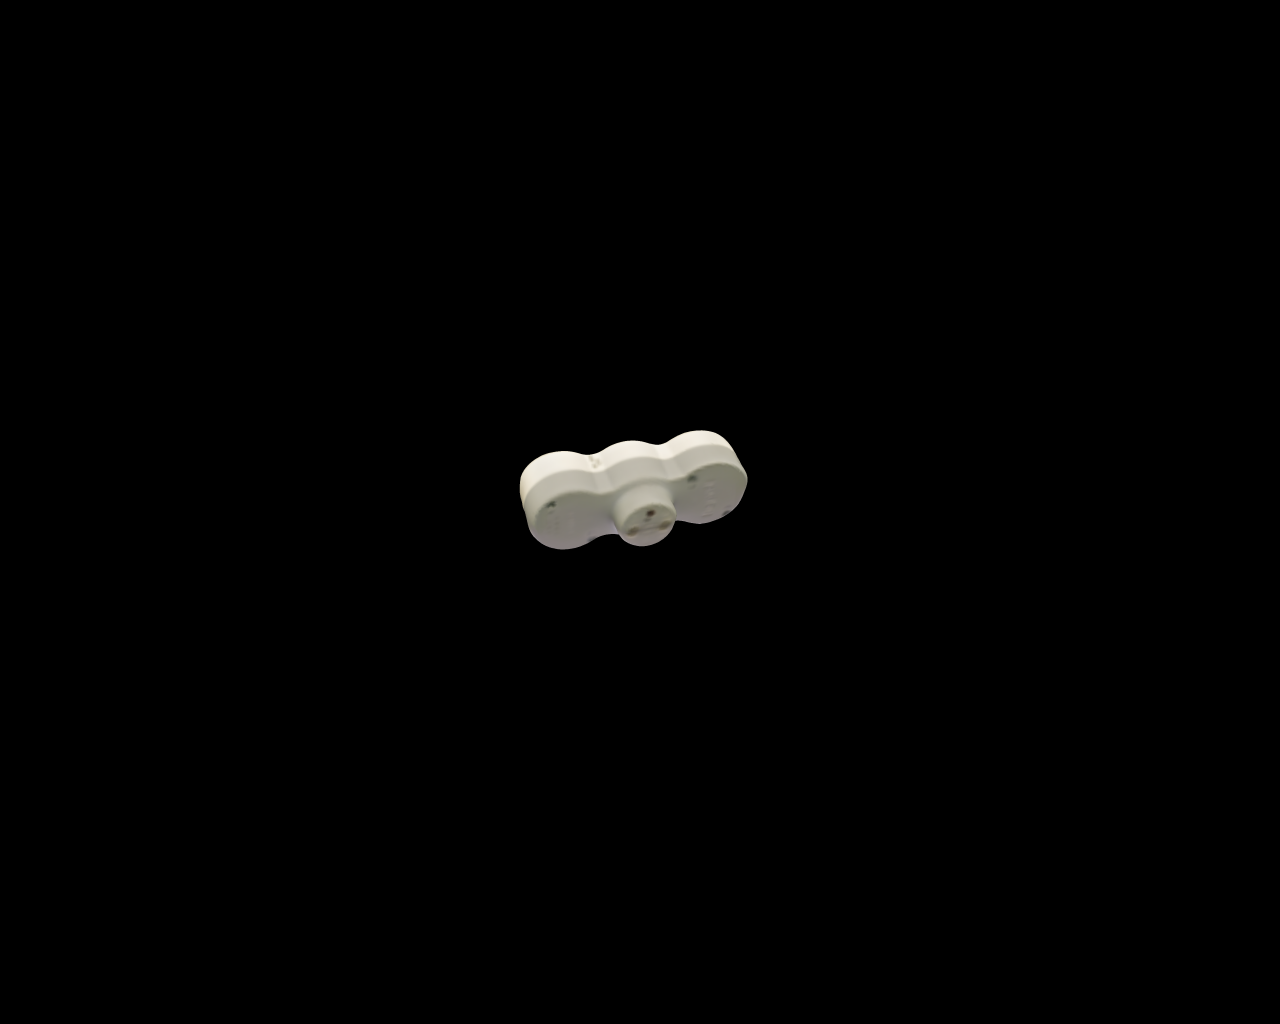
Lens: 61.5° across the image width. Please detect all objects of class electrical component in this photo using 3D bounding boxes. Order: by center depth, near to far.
[{"bbox_3d":[0.001,-0.003,0.650,0.138,0.052,0.074,-10,43,-11],"label":"electrical component"}]
